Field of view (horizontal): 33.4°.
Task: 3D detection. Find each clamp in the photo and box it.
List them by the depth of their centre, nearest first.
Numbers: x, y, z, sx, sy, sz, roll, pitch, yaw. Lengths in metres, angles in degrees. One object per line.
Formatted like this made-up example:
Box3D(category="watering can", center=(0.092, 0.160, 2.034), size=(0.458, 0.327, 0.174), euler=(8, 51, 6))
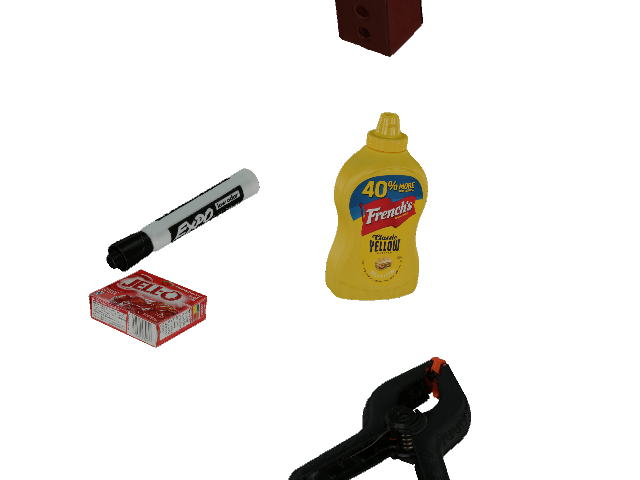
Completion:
Box3D(category="clamp", center=(0.068, 0.145, 0.758), size=(0.120, 0.039, 0.171), euler=(18, 39, 28))

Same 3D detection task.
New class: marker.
Box3D(category="marker", center=(-0.088, -0.014, 0.687), size=(0.120, 0.020, 0.020), euler=(-34, 21, -36))

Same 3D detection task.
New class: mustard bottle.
Box3D(category="mustard bottle", center=(0.060, -0.036, 1.086), size=(0.096, 0.192, 0.058), euler=(-2, 22, -17))

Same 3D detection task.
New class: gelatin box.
Box3D(category="gelatin box", center=(-0.166, 0.063, 1.028), size=(0.089, 0.030, 0.073), euler=(20, 29, 29))

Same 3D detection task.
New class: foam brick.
Box3D(category="foam brick", center=(0.046, -0.196, 0.848), size=(0.053, 0.051, 0.078), euler=(25, -31, 26))
